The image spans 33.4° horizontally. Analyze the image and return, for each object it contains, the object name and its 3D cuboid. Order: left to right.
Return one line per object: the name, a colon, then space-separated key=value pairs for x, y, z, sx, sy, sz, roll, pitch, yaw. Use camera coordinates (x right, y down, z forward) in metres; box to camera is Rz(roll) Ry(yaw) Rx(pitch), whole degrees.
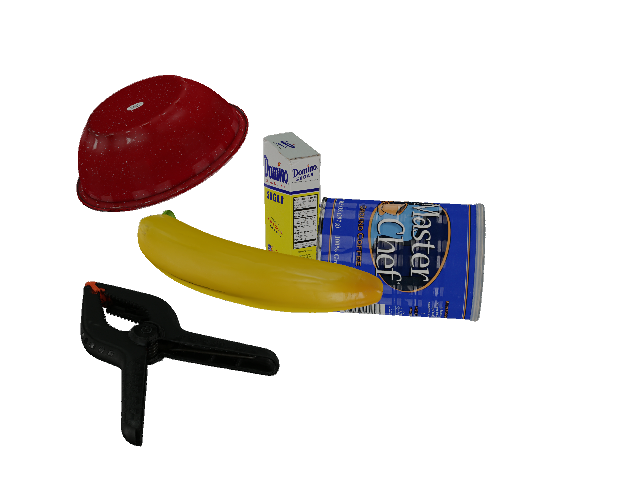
bowl: x=-0.146 y=-0.094 z=0.908 sx=0.162 sy=0.055 sz=0.162 roll=-16 pitch=34 yaw=11
clamp: x=-0.151 y=0.097 z=1.003 sx=0.164 sy=0.036 sz=0.210 roll=-18 pitch=40 yaw=-31
banana: x=-0.056 y=0.012 z=0.693 sx=0.198 sy=0.037 sz=0.069 roll=20 pitch=37 yaw=34
sugar box: x=-0.035 y=-0.031 z=1.270 sx=0.048 sy=0.176 sz=0.093 roll=-12 pitch=26 yaw=-20
coffee can: x=0.070 y=0.016 z=0.936 sx=0.140 sy=0.103 sz=0.103 roll=3 pitch=0 yaw=5
